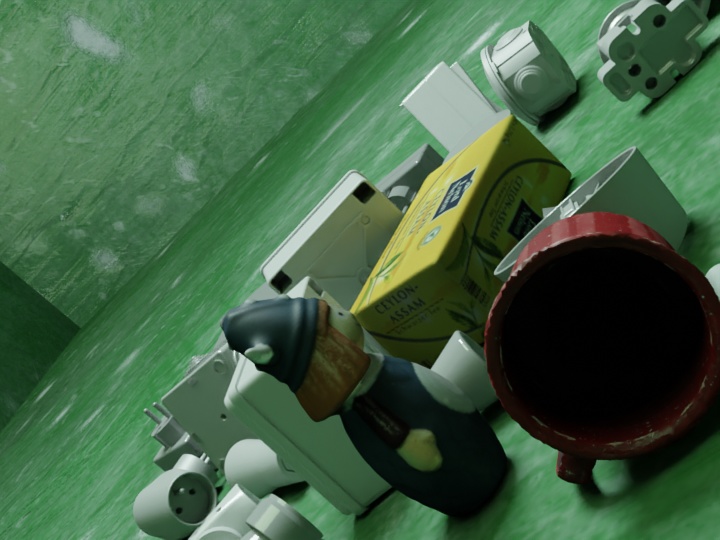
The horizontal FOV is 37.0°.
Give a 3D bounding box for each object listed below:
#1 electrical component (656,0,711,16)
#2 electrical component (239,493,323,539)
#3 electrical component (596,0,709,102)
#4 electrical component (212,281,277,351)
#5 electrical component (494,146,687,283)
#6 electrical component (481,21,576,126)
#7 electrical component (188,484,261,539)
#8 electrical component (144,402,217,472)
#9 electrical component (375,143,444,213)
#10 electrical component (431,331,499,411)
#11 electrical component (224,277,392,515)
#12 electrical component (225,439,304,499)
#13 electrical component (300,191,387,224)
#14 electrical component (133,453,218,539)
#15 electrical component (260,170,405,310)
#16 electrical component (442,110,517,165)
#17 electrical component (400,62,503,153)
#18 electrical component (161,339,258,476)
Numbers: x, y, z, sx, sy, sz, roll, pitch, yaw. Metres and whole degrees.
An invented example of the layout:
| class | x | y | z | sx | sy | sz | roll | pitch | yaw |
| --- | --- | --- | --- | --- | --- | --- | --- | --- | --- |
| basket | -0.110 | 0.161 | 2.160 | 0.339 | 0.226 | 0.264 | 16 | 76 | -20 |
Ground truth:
| class | x | y | z | sx | sy | sz | roll | pitch | yaw |
| --- | --- | --- | --- | --- | --- | --- | --- | --- | --- |
| electrical component | 0.233 | -0.206 | 0.795 | 0.055 | 0.055 | 0.047 | -37 | 20 | 40 |
| electrical component | -0.054 | 0.167 | 0.634 | 0.055 | 0.045 | 0.045 | -51 | 13 | -17 |
| electrical component | 0.200 | -0.158 | 0.753 | 0.078 | 0.058 | 0.057 | -44 | 16 | 15 |
| electrical component | -0.085 | 0.074 | 0.979 | 0.105 | 0.060 | 0.186 | -41 | 14 | 26 |
| electrical component | 0.121 | -0.018 | 0.571 | 0.099 | 0.064 | 0.099 | -44 | 13 | 13 |
| electrical component | 0.144 | -0.167 | 0.915 | 0.051 | 0.080 | 0.080 | -35 | 17 | 26 |
| electrical component | -0.088 | 0.181 | 0.685 | 0.077 | 0.043 | 0.079 | -49 | 0 | -7 |
| electrical component | -0.162 | 0.147 | 0.972 | 0.066 | 0.077 | 0.047 | -34 | 18 | 46 |
| electrical component | 0.042 | -0.063 | 1.003 | 0.083 | 0.047 | 0.075 | -38 | 16 | 37 |
| electrical component | 0.050 | 0.068 | 0.590 | 0.055 | 0.045 | 0.045 | -46 | 13 | 8 |
| electrical component | -0.019 | 0.074 | 0.653 | 0.056 | 0.109 | 0.108 | -41 | 14 | 18 |
| electrical component | -0.061 | 0.136 | 0.758 | 0.065 | 0.044 | 0.044 | -26 | 25 | 48 |
| electrical component | 0.002 | -0.010 | 0.888 | 0.062 | 0.096 | 0.061 | -21 | 0 | -26 |
| electrical component | -0.144 | 0.180 | 0.890 | 0.077 | 0.043 | 0.079 | -30 | 21 | 53 |
| electrical component | 0.000 | 0.000 | 0.815 | 0.108 | 0.109 | 0.056 | -47 | 15 | 2 |
| electrical component | 0.104 | -0.084 | 0.856 | 0.080 | 0.051 | 0.080 | -44 | 13 | 13 |
| electrical component | 0.094 | -0.131 | 0.949 | 0.061 | 0.096 | 0.062 | -45 | -16 | 11 |
| electrical component | -0.096 | 0.104 | 0.841 | 0.100 | 0.099 | 0.048 | -39 | 2 | 33 |
